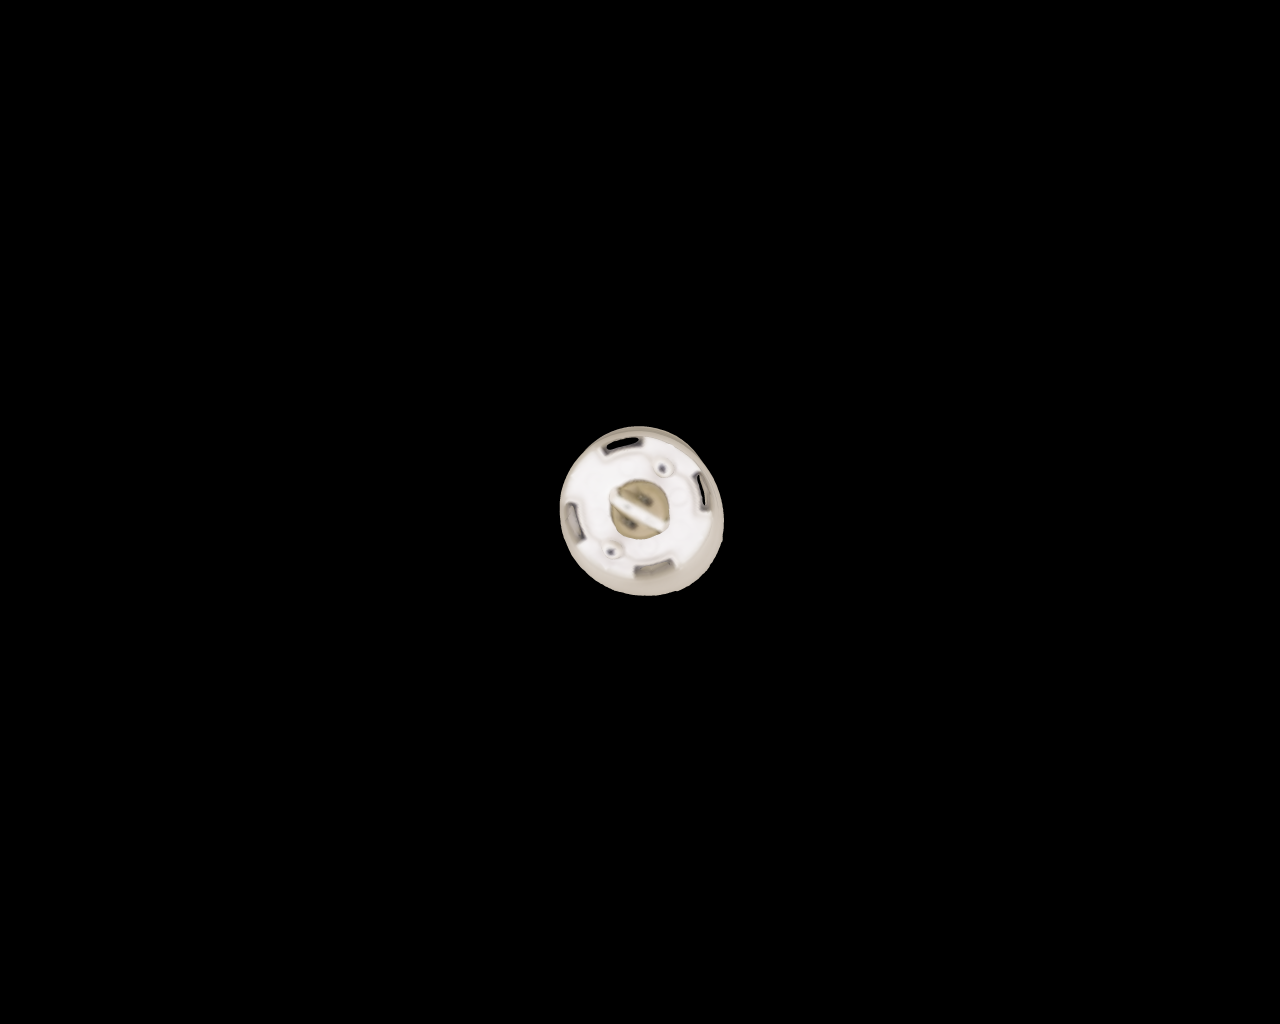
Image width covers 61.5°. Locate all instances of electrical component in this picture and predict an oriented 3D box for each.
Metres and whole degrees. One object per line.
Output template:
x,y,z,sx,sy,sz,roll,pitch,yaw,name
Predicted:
0.001,-0.003,0.650,0.099,0.099,0.064,0,16,0,electrical component
